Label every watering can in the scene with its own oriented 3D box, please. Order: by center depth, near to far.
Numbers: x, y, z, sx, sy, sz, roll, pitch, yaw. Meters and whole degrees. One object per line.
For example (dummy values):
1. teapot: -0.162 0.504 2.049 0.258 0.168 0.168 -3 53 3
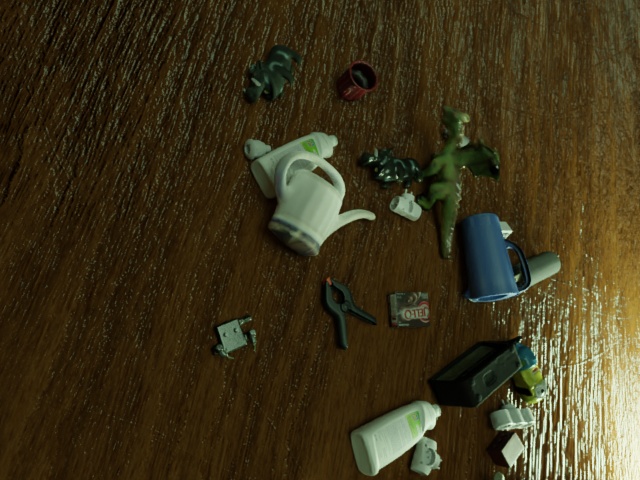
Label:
1. watering can: 0.004 -0.062 1.232 0.343 0.104 0.227 37 72 -39

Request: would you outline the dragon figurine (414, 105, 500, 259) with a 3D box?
1. dragon figurine: 0.385 -0.170 1.416 0.122 0.240 0.414 -3 75 -36
